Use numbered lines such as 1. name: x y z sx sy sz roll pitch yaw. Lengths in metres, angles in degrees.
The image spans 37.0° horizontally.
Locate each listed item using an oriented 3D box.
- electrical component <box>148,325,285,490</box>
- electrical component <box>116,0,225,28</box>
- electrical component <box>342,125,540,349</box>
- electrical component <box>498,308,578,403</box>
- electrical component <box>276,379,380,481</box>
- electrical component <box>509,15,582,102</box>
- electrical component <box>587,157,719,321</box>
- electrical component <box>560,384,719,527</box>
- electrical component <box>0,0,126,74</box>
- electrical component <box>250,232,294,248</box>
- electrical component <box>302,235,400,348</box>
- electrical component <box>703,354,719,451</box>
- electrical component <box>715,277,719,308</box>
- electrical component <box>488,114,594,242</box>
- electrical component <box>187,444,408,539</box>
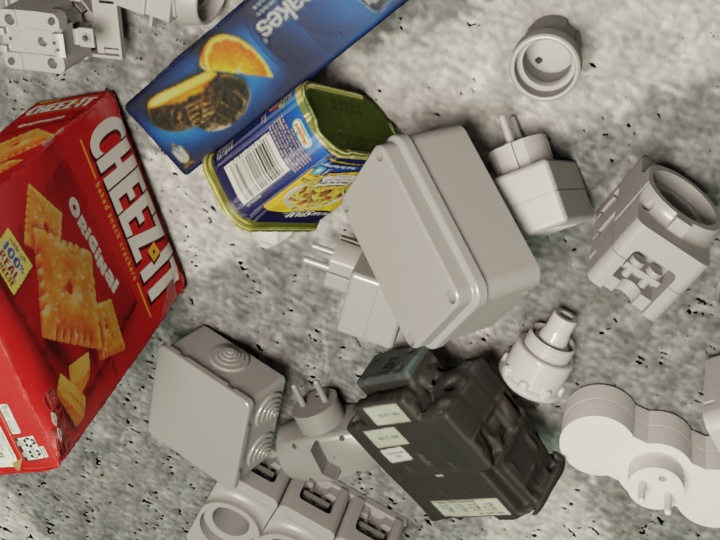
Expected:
1. electrical component: -0.107 0.101 0.808 0.100 0.048 0.099 30 126 23
2. electrical component: -0.114 -0.178 0.659 0.055 0.048 0.066 22 124 12
3. electrical component: 0.044 -0.019 0.633 0.113 0.057 0.078 64 150 18
4. electrical component: 0.126 0.055 0.727 0.048 0.048 0.062 25 116 1
5. electrical component: -0.027 0.116 0.810 0.077 0.043 0.079 -14 115 24
6. electrical component: 0.109 -0.124 0.622 0.040 0.046 0.040 8 122 13
7. electrical component: 0.174 -0.023 0.637 0.050 0.089 0.055 33 124 -4
8. electrical component: 0.202 0.138 0.734 0.138 0.073 0.052 24 124 2
9. electrical component: -0.195 -0.155 0.687 0.081 0.063 0.042 8 120 14
10. electrical component: -0.069 -0.047 0.731 0.035 0.035 0.061 -26 107 28
11. electrical component: 0.000 0.000 0.708 0.076 0.083 0.047 19 124 6
12. electrical component: 0.273 0.108 0.693 0.057 0.078 0.113 -23 111 30
13. electrical component: 0.255 0.016 0.663 0.055 0.048 0.066 25 124 -7
14. electrical component: 0.102 -0.059 0.657 0.047 0.066 0.076 -21 85 26
15. electrical component: -0.052 0.211 0.863 0.150 0.061 0.089 30 124 -2
